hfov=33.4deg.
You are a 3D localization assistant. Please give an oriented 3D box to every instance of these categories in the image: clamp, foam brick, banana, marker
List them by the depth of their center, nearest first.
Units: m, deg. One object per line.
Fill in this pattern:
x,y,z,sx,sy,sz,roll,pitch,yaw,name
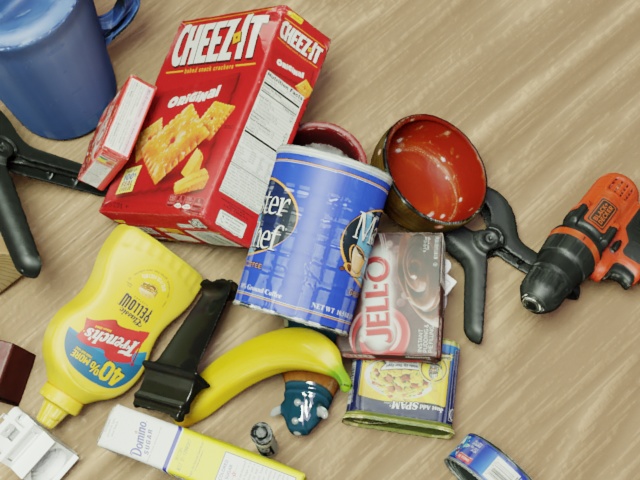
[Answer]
-0.048,0.175,0.928,0.020,0.121,0.020,0,73,0,marker
-0.055,0.117,0.948,0.198,0.037,0.069,-19,43,33,banana
-0.294,-0.066,0.965,0.210,0.036,0.164,37,36,-13,clamp
-0.300,0.117,0.968,0.053,0.078,0.051,15,77,4,foam brick
0.170,0.006,1.018,0.120,0.039,0.171,-13,73,-16,clamp

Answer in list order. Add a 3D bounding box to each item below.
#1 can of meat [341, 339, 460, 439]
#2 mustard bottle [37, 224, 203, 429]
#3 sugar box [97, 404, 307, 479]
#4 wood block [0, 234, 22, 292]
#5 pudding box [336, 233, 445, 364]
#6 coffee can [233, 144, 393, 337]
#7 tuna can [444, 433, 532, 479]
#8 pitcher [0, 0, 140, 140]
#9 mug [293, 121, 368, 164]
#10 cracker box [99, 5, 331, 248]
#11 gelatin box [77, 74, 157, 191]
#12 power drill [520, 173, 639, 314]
0.075,0.131,0.974,0.102,0.057,0.084,8,73,2,can of meat
-0.196,0.087,0.976,0.096,0.058,0.191,40,77,-28,mustard bottle
-0.100,0.195,0.937,0.176,0.093,0.048,22,75,6,sugar box
-0.366,-0.041,0.994,0.091,0.090,0.206,-37,77,8,wood block
0.065,0.051,0.945,0.090,0.039,0.113,0,72,15,pudding box
-0.006,0.001,0.905,0.103,0.103,0.140,16,86,4,coffee can
0.152,0.210,0.936,0.086,0.086,0.033,42,77,10,tuna can
-0.247,-0.185,0.964,0.149,0.243,0.145,16,75,4,pitcher
0.002,-0.044,1.009,0.093,0.081,0.117,-24,76,-6,mug
-0.100,-0.105,0.987,0.164,0.072,0.213,5,70,47,cracker box
-0.190,-0.101,0.995,0.030,0.073,0.089,26,58,-20,gelatin box
0.291,0.044,0.975,0.188,0.057,0.184,39,59,7,power drill
